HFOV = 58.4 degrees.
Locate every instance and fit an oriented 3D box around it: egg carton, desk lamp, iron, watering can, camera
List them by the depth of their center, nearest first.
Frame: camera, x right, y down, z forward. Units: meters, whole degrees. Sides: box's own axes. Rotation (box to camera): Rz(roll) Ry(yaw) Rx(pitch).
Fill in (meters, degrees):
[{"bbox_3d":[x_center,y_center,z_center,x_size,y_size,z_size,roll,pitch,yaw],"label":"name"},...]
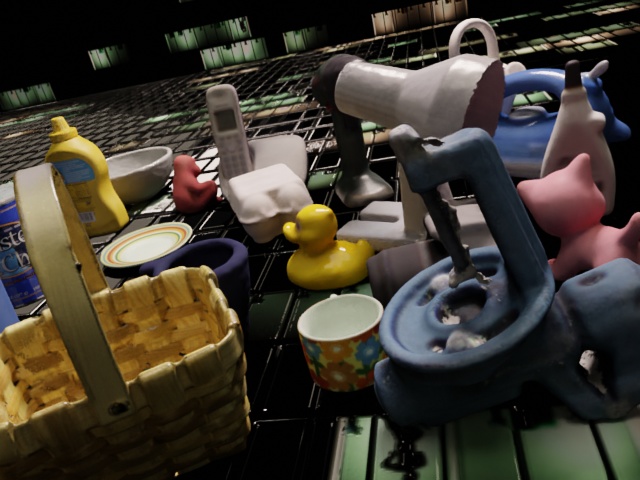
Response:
[{"bbox_3d":[0.111,0.017,0.529,0.136,0.101,0.143,-11,25,4],"label":"camera"},{"bbox_3d":[0.102,-0.094,0.633,0.202,0.214,0.118,7,31,36],"label":"desk lamp"},{"bbox_3d":[0.281,-0.172,0.797,0.257,0.142,0.119,12,35,43],"label":"iron"},{"bbox_3d":[-0.071,-0.055,0.809,0.107,0.069,0.150,-19,25,-12],"label":"egg carton"},{"bbox_3d":[0.259,-0.255,0.920,0.172,0.194,0.101,11,34,41],"label":"watering can"}]

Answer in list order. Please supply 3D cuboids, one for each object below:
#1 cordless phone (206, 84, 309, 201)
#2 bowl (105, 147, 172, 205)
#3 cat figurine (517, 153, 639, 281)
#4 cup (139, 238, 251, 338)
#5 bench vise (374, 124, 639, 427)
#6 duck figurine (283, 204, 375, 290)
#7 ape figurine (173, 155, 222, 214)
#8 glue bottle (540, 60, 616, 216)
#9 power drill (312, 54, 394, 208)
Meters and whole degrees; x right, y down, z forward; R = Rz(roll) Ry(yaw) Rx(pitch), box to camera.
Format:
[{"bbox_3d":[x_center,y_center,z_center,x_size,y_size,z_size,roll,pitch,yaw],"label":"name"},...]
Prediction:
[{"bbox_3d":[-0.100,-0.156,0.898,0.147,0.185,0.094,-10,25,7],"label":"cordless phone"},{"bbox_3d":[-0.344,-0.111,1.055,0.167,0.075,0.167,-11,25,5],"label":"bowl"},{"bbox_3d":[0.239,-0.016,0.516,0.067,0.118,0.127,-20,26,-15],"label":"cat figurine"},{"bbox_3d":[-0.117,0.059,0.560,0.117,0.095,0.092,-3,27,21],"label":"cup"},{"bbox_3d":[0.125,0.017,0.380,0.207,0.220,0.121,-18,25,-9],"label":"bench vise"},{"bbox_3d":[0.006,0.002,0.630,0.104,0.086,0.078,-1,28,25],"label":"duck figurine"},{"bbox_3d":[-0.210,-0.095,0.934,0.076,0.092,0.077,-28,28,-28],"label":"ape figurine"},{"bbox_3d":[0.279,-0.108,0.625,0.078,0.173,0.037,-1,27,24],"label":"glue bottle"},{"bbox_3d":[0.045,-0.159,0.805,0.075,0.209,0.229,-16,25,-7],"label":"power drill"}]
